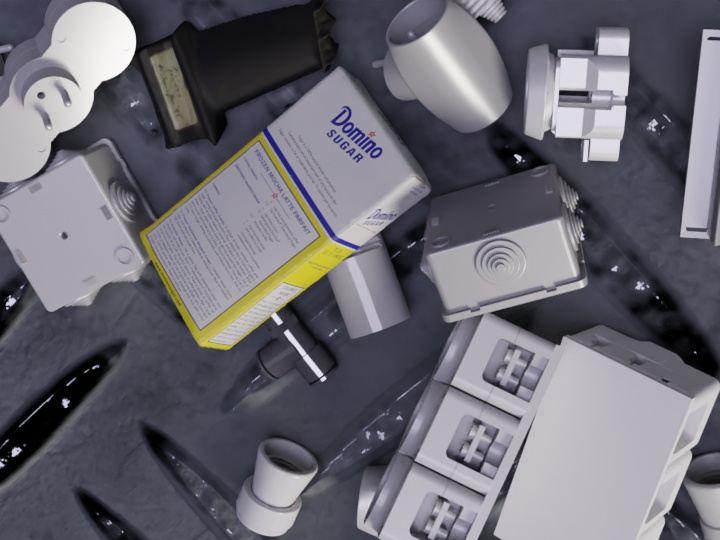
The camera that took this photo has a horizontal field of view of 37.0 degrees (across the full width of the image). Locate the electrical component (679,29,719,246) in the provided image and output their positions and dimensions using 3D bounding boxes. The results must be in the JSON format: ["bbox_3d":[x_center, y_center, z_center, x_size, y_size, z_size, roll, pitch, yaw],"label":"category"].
[{"bbox_3d":[0.234,-0.079,0.633,0.079,0.063,0.121,4,107,9],"label":"electrical component"}]

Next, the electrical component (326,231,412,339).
[{"bbox_3d":[0.000,0.000,0.708,0.043,0.043,0.081,-20,91,15],"label":"electrical component"}]

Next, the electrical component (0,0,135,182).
[{"bbox_3d":[-0.195,-0.111,0.680,0.138,0.073,0.052,-47,127,9],"label":"electrical component"}]

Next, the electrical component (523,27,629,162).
[{"bbox_3d":[0.129,-0.106,0.648,0.057,0.058,0.078,3,107,6],"label":"electrical component"}]

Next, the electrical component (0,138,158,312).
[{"bbox_3d":[-0.192,-0.029,0.733,0.100,0.048,0.099,-26,100,17],"label":"electrical component"}]

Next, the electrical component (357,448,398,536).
[{"bbox_3d":[0.040,0.147,0.746,0.077,0.044,0.079,7,108,8],"label":"electrical component"}]

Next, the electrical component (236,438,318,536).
[{"bbox_3d":[-0.060,0.154,0.766,0.045,0.045,0.055,24,110,2],"label":"electrical component"}]

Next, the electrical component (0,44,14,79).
[{"bbox_3d":[-0.264,-0.132,0.717,0.079,0.043,0.077,-8,105,13],"label":"electrical component"}]

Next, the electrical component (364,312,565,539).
[{"bbox_3d":[0.063,0.104,0.679,0.062,0.089,0.150,26,85,3],"label":"electrical component"}]

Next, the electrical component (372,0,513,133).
[{"bbox_3d":[0.042,-0.124,0.659,0.079,0.043,0.077,1,146,45],"label":"electrical component"}]

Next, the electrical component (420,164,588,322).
[{"bbox_3d":[0.088,-0.019,0.660,0.100,0.099,0.048,-16,115,14],"label":"electrical component"}]

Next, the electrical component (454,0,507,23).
[{"bbox_3d":[0.056,-0.180,0.646,0.081,0.043,0.043,43,109,-4],"label":"electrical component"}]

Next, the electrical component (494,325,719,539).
[{"bbox_3d":[0.160,0.122,0.698,0.089,0.062,0.150,27,112,30],"label":"electrical component"}]

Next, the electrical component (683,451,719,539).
[{"bbox_3d":[0.243,0.160,0.716,0.044,0.044,0.065,-14,108,14],"label":"electrical component"}]
